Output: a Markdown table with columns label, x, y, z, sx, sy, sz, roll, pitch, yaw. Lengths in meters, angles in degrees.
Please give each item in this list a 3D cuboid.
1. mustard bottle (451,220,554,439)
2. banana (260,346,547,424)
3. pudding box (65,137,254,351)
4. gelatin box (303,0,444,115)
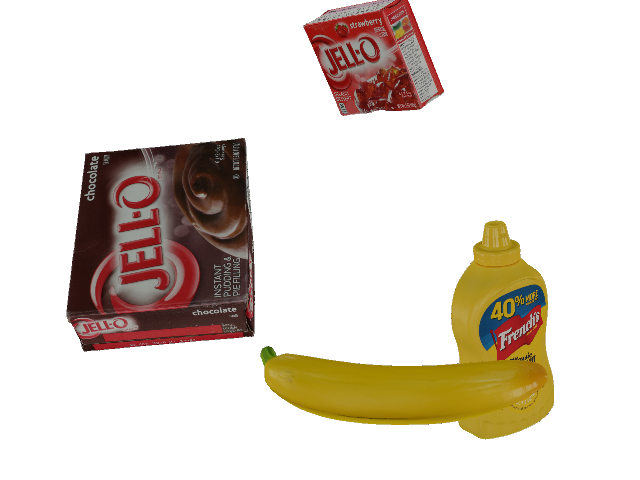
| label | x | y | z | sx | sy | sz | roll | pitch | yaw |
| --- | --- | --- | --- | --- | --- | --- | --- | --- | --- |
| mustard bottle | 0.162 | 0.075 | 0.956 | 0.096 | 0.191 | 0.058 | -17 | 20 | -28 |
| banana | 0.044 | 0.091 | 0.690 | 0.198 | 0.037 | 0.069 | 4 | 32 | 16 |
| pudding box | -0.081 | 0.001 | 0.560 | 0.090 | 0.113 | 0.039 | -5 | -41 | 1 |
| gelatin box | 0.035 | -0.127 | 0.745 | 0.030 | 0.073 | 0.089 | -37 | 24 | -30 |
